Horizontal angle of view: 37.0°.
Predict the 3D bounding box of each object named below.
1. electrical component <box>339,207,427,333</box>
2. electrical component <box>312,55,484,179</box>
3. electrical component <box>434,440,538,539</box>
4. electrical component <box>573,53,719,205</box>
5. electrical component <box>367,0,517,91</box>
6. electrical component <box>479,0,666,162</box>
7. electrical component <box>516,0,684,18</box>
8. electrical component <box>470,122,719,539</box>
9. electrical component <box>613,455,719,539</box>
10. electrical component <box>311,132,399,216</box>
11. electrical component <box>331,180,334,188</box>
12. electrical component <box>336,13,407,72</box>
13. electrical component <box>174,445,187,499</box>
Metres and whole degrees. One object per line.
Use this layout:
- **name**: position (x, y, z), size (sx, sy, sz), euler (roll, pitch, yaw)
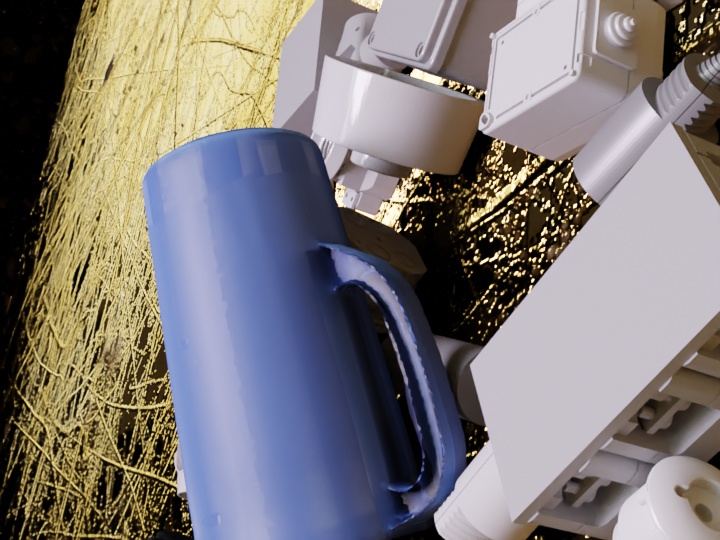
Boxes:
- **electrical component**: position (0.000, 0.000, 0.700), size (0.051, 0.080, 0.080), euler (-58, 27, 20)
- **electrical component**: position (0.021, -0.093, 0.687), size (0.108, 0.108, 0.060), euler (-135, 59, -64)
- **electrical component**: position (0.069, 0.108, 0.518), size (0.081, 0.043, 0.043), euler (-58, 28, 31)
- **electrical component**: position (0.138, -0.065, 0.486), size (0.081, 0.043, 0.043), euler (-52, 31, 38)
- **electrical component**: position (0.063, -0.183, 0.715), size (0.108, 0.056, 0.109), euler (-69, 24, 9)
- **electrical component**: position (0.114, -0.102, 0.543), size (0.096, 0.061, 0.061), euler (-26, 51, 59)
- **electrical component**: position (0.128, -0.165, 0.572), size (0.083, 0.047, 0.075), euler (-26, 51, 59)
- **electrical component**: position (0.118, 0.031, 0.441), size (0.150, 0.062, 0.089), euler (-56, 29, 34)
- **electrical component**: position (0.118, 0.105, 0.415), size (0.062, 0.048, 0.048), euler (121, 154, -44)
- **electrical component**: position (-0.003, -0.086, 0.792), size (0.078, 0.057, 0.058), euler (-68, 24, 10)
- **electrical component**: position (-0.071, -0.048, 0.907), size (0.096, 0.062, 0.061), euler (-32, 46, 56)
- **electrical component**: position (0.014, -0.161, 0.822), size (0.079, 0.043, 0.077), euler (-32, 46, 55)
- **electrical component**: position (-0.137, 0.161, 0.929), size (0.079, 0.044, 0.077), euler (-35, 44, 55)
